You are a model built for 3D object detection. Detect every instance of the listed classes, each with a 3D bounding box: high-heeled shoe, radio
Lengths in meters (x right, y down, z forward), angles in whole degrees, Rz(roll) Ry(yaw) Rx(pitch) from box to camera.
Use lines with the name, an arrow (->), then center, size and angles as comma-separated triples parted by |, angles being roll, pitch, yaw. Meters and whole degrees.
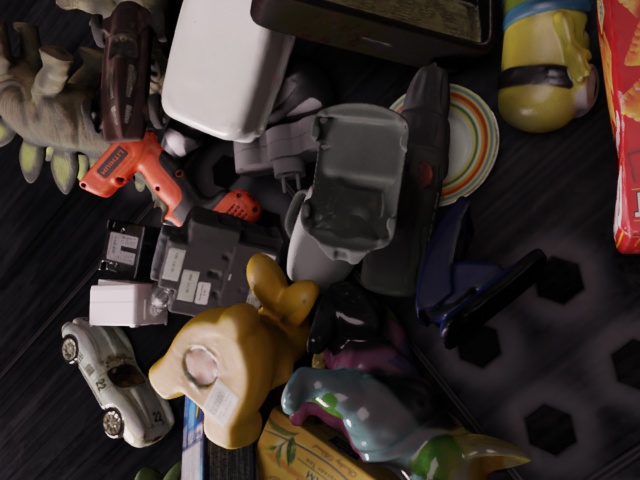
high-heeled shoe -> -0.094, -0.141, 0.668 | 0.145, 0.086, 0.248 | 42, 126, -8
radio -> 0.056, -0.252, 0.515 | 0.229, 0.073, 0.131 | 8, 84, -17

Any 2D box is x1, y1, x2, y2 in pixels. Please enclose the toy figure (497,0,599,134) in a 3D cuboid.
toy figure -> 0.208, -0.190, 0.503 | 0.089, 0.082, 0.180 | -8, 87, 40

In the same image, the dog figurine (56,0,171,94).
dog figurine -> -0.227, -0.298, 0.728 | 0.191, 0.121, 0.172 | 42, 107, 9

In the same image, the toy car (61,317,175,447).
toy car -> -0.265, 0.176, 0.698 | 0.056, 0.073, 0.202 | -48, 67, 18

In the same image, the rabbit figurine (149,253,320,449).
rabbit figurine -> -0.066, 0.097, 0.551 | 0.122, 0.173, 0.162 | 25, 102, 25

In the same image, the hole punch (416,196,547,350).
hole punch -> 0.130, 0.033, 0.493 | 0.116, 0.142, 0.092 | -43, 70, 1

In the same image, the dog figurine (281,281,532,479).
dog figurine -> 0.084, 0.151, 0.512 | 0.219, 0.108, 0.191 | 19, 60, 9

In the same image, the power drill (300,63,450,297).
power drill -> 0.061, -0.061, 0.466 | 0.086, 0.207, 0.231 | 11, 95, 17

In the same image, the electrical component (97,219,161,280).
electrical component -> -0.234, 0.017, 0.715 | 0.119, 0.047, 0.074 | 14, 92, 28

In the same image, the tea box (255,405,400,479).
tea box -> 0.013, 0.253, 0.558 | 0.170, 0.068, 0.098 | 25, 95, 25

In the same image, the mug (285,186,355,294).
mug -> -0.001, -0.002, 0.587 | 0.110, 0.080, 0.107 | 31, 106, 30

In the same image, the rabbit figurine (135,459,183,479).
rabbit figurine -> -0.139, 0.314, 0.568 | 0.121, 0.170, 0.159 | -22, 76, 22

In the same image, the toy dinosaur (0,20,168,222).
toy dinosaur -> -0.362, -0.175, 0.754 | 0.472, 0.105, 0.198 | 31, 117, 24

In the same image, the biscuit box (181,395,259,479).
biscuit box -> -0.108, 0.199, 0.577 | 0.059, 0.063, 0.203 | -43, 40, 38

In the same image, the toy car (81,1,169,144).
toy car -> -0.224, -0.199, 0.620 | 0.089, 0.053, 0.202 | -3, 62, -5

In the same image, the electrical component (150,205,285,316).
electrical component -> -0.118, 0.027, 0.606 | 0.058, 0.134, 0.114 | -126, 54, -67
